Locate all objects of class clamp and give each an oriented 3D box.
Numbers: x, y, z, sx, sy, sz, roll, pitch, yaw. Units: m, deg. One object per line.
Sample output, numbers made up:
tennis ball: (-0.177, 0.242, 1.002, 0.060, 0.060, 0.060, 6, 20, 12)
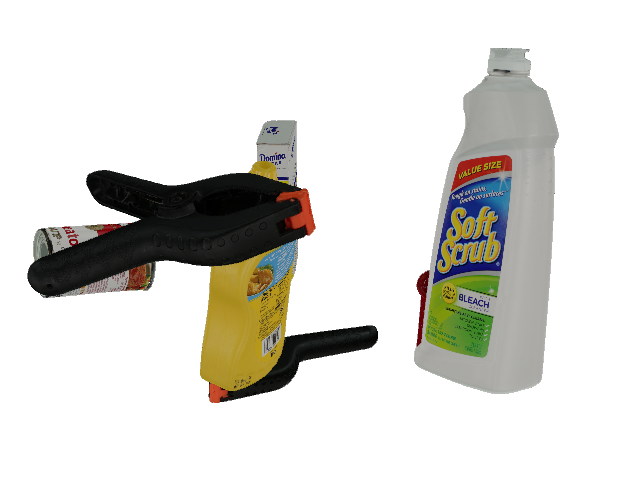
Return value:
clamp: (-0.092, -0.006, 0.651, 0.172, 0.039, 0.120, -1, 41, 22)
clamp: (-0.043, 0.117, 1.144, 0.165, 0.036, 0.209, 14, 28, 21)

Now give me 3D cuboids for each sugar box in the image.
sugar box: (-0.051, -0.047, 1.276, 0.048, 0.176, 0.093, -1, 23, 4)

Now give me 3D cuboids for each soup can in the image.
soup can: (-0.219, 0.019, 1.028, 0.102, 0.068, 0.069, -4, 2, -28)

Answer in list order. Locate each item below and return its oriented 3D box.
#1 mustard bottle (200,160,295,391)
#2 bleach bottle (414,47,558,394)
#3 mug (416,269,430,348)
mustard bottle: (-0.055, 0.023, 0.870, 0.058, 0.192, 0.096, 22, 34, 20)
bleach bottle: (0.127, -0.018, 0.805, 0.067, 0.251, 0.103, -7, 15, -39)
mug: (0.134, 0.075, 1.049, 0.093, 0.081, 0.117, -3, 28, -11)
